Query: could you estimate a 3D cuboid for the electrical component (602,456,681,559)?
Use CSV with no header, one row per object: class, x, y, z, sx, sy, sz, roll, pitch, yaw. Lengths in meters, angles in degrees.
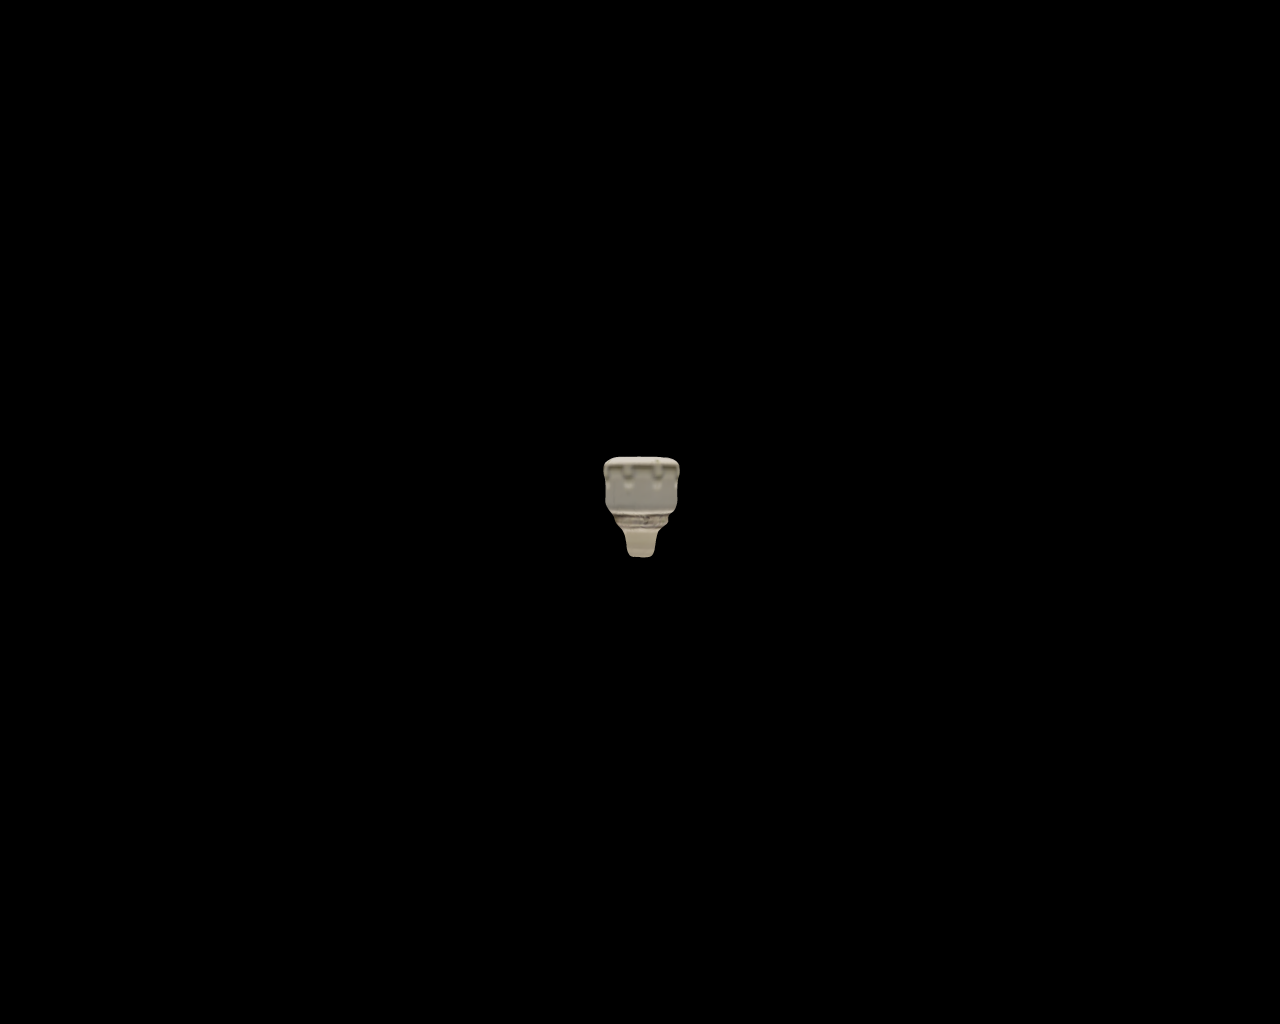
electrical component,0.001,-0.003,0.650,0.048,0.062,0.048,0,0,0
